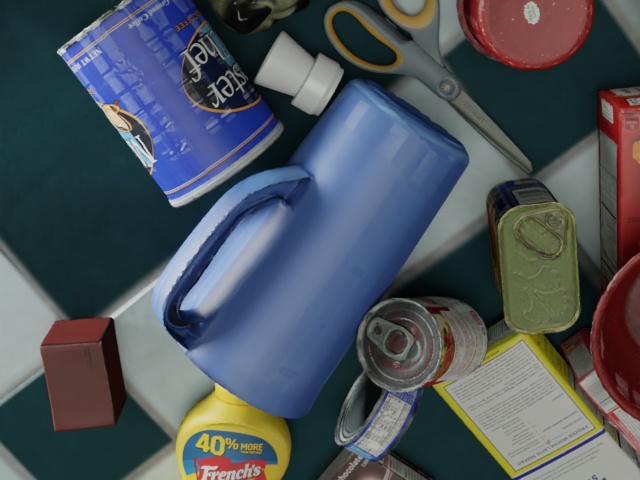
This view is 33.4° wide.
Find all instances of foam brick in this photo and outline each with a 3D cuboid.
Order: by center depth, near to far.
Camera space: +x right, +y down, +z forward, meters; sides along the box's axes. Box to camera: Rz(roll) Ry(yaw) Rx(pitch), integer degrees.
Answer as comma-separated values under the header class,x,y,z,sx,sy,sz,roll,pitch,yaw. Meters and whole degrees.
class,x,y,z,sx,sy,sz,roll,pitch,yaw
foam brick,-0.194,0.110,0.879,0.053,0.051,0.078,-4,108,1

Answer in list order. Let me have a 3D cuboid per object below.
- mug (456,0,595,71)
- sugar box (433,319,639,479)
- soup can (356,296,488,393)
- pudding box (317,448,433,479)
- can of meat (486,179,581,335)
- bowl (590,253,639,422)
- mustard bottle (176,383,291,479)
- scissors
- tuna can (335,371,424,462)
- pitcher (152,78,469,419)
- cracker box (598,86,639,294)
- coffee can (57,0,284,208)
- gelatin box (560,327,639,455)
class,x,y,z,sx,sy,sz,roll,pitch,yaw
mug,0.157,-0.175,0.763,0.093,0.081,0.117,43,104,-12
sugar box,0.182,0.150,0.883,0.093,0.048,0.176,-34,107,22
soup can,0.080,0.077,0.810,0.069,0.102,0.068,-1,87,29
pudding box,0.036,0.233,0.920,0.090,0.039,0.114,34,106,-9
can of meat,0.162,0.010,0.822,0.057,0.084,0.102,-7,108,3
bowl,0.273,0.059,0.776,0.162,0.055,0.162,1,109,2
mustard bottle,-0.074,0.186,0.898,0.096,0.058,0.192,8,107,3
scissors,0.100,-0.137,0.811,0.201,0.016,0.096,28,107,-8
tuna can,0.048,0.135,0.864,0.033,0.086,0.086,30,106,-10
pitcher,-0.005,0.001,0.797,0.145,0.149,0.243,35,102,2
cracker box,0.303,-0.013,0.818,0.164,0.072,0.214,-5,108,4
coffee can,-0.107,-0.109,0.780,0.103,0.103,0.140,-33,104,11
gelatin box,0.237,0.122,0.862,0.030,0.073,0.089,-39,104,14
